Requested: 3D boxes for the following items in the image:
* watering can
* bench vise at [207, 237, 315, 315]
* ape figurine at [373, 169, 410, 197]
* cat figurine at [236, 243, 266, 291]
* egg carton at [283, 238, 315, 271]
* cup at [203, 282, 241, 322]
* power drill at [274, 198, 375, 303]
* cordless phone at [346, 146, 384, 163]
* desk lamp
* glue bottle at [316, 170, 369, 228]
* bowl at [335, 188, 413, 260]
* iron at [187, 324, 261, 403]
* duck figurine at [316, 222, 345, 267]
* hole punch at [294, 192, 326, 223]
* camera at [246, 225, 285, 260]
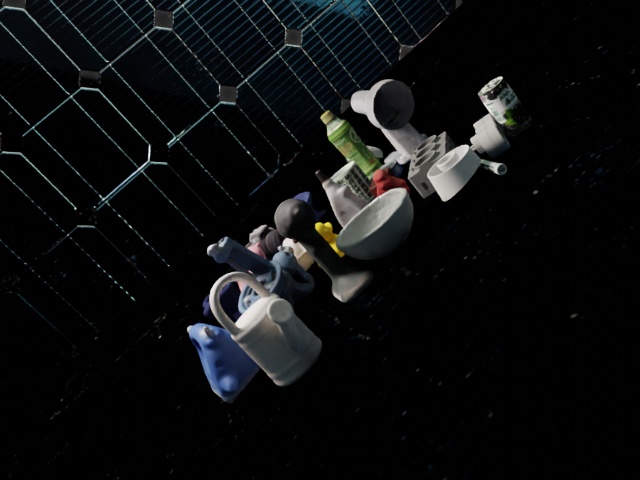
[{"bbox_3d":[-0.089,0.129,0.908,0.172,0.194,0.101,-31,18,36],"label":"watering can"},{"bbox_3d":[-0.124,0.066,1.137,0.121,0.220,0.207,-37,15,18],"label":"bench vise"},{"bbox_3d":[0.145,-0.109,1.214,0.077,0.092,0.076,-34,16,28],"label":"ape figurine"},{"bbox_3d":[-0.180,0.072,1.481,0.128,0.118,0.067,-44,15,-10],"label":"cat figurine"},{"bbox_3d":[-0.037,0.015,1.372,0.107,0.069,0.150,-40,14,7],"label":"egg carton"},{"bbox_3d":[-0.220,0.164,1.358,0.091,0.095,0.118,-32,17,33],"label":"cup"},{"bbox_3d":[-0.002,0.009,1.009,0.076,0.208,0.229,-43,14,-8],"label":"power drill"},{"bbox_3d":[0.098,-0.282,1.667,0.094,0.185,0.147,-38,15,12],"label":"cordless phone"},{"bbox_3d":[0.175,-0.301,1.460,0.118,0.214,0.203,-44,14,-10],"label":"desk lamp"},{"bbox_3d":[0.050,-0.082,1.216,0.078,0.173,0.037,-30,18,38],"label":"glue bottle"},{"bbox_3d":[0.113,-0.016,1.057,0.167,0.075,0.167,-38,14,12],"label":"bowl"},{"bbox_3d":[-0.195,0.205,1.070,0.119,0.141,0.257,-47,15,-22],"label":"iron"},{"bbox_3d":[0.011,0.004,1.241,0.077,0.086,0.105,-29,19,40],"label":"duck figurine"},{"bbox_3d":[-0.052,-0.073,1.633,0.108,0.091,0.101,-21,24,54],"label":"hole punch"},{"bbox_3d":[-0.142,0.014,1.589,0.136,0.101,0.143,-22,23,52],"label":"camera"}]
